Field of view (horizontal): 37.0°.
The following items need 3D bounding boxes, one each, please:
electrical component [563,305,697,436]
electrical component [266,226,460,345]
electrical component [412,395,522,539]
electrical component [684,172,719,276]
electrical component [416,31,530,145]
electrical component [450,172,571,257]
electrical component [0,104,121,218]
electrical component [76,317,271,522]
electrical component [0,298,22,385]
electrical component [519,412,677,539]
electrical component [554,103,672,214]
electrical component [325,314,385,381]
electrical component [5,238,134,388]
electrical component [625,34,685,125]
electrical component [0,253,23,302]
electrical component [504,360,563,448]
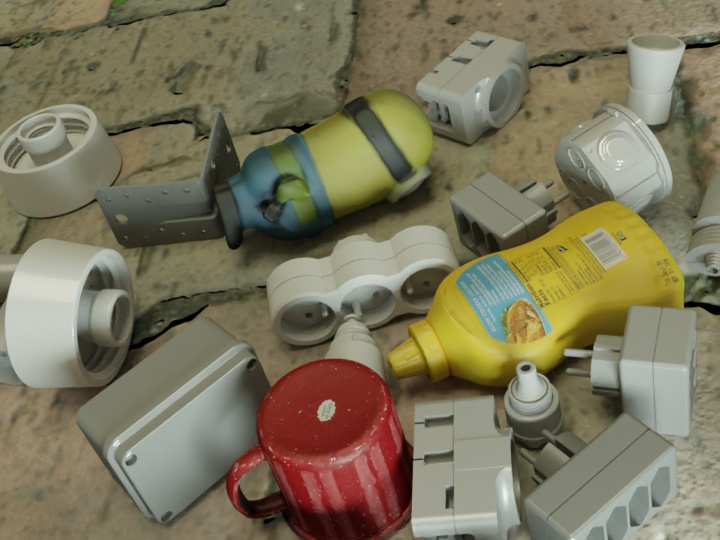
[{"bbox_3d":[0.162,0.059,0.651,0.077,0.065,0.047,4,47,21],"label":"electrical component"},{"bbox_3d":[0.000,0.000,0.775,0.138,0.052,0.073,-15,42,2],"label":"electrical component"},{"bbox_3d":[0.063,0.123,0.628,0.056,0.050,0.089,-7,43,11],"label":"electrical component"},{"bbox_3d":[0.249,-0.027,0.730,0.043,0.043,0.081,10,49,27],"label":"electrical component"},{"bbox_3d":[0.100,-0.153,0.903,0.056,0.050,0.089,25,57,36],"label":"electrical component"},{"bbox_3d":[0.118,-0.041,0.783,0.077,0.047,0.066,-33,44,-14],"label":"electrical component"},{"bbox_3d":[-0.277,-0.105,0.966,0.108,0.060,0.108,-9,43,9],"label":"electrical component"},{"bbox_3d":[-0.113,0.096,0.692,0.113,0.078,0.057,-38,44,-21],"label":"electrical component"},{"bbox_3d":[-0.256,0.042,0.819,0.043,0.043,0.081,0,45,18],"label":"electrical component"},{"bbox_3d":[0.125,0.118,0.616,0.083,0.047,0.076,-36,46,-19],"label":"electrical component"},{"bbox_3d":[0.182,-0.075,0.776,0.051,0.080,0.080,-32,45,-9],"label":"electrical component"},{"bbox_3d":[-0.004,0.061,0.721,0.040,0.040,0.078,-10,43,7],"label":"electrical component"},{"bbox_3d":[-0.198,0.033,0.767,0.060,0.108,0.108,3,46,12],"label":"electrical component"},{"bbox_3d":[0.229,-0.147,0.845,0.044,0.065,0.044,0,29,0],"label":"electrical component"},{"bbox_3d":[-0.279,0.005,0.869,0.046,0.040,0.040,-4,44,6],"label":"electrical component"},{"bbox_3d":[0.104,0.079,0.653,0.035,0.061,0.035,-9,44,9],"label":"electrical component"}]
